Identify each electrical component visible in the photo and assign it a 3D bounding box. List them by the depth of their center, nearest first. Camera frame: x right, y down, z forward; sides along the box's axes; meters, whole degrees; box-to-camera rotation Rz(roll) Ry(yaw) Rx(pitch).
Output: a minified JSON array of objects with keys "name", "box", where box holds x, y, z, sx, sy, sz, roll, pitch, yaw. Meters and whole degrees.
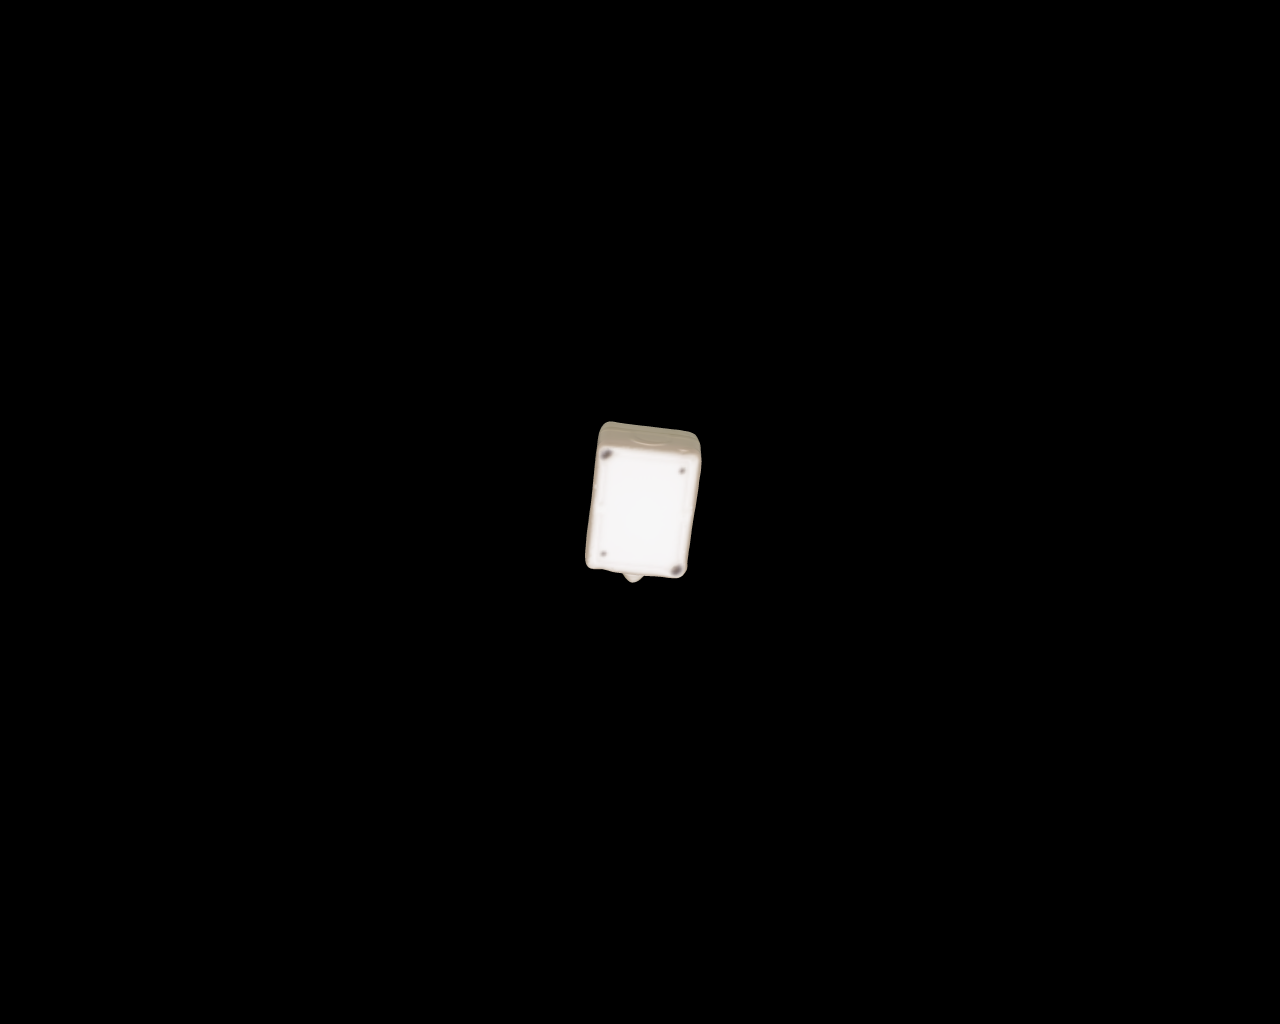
[{"name":"electrical component","box":[0.001,-0.003,0.650,0.062,0.096,0.061,7,20,-2]}]
